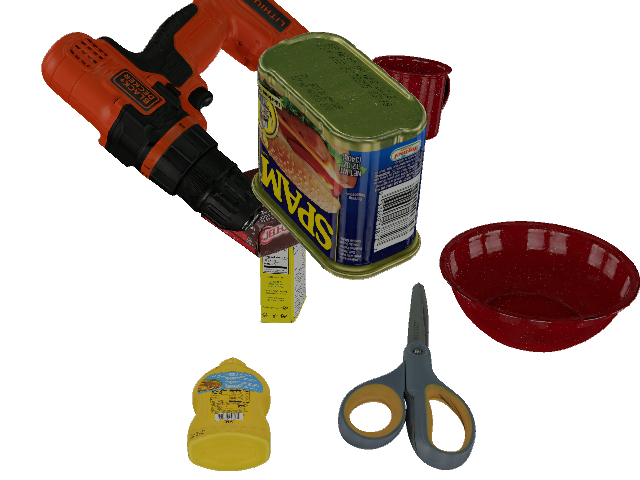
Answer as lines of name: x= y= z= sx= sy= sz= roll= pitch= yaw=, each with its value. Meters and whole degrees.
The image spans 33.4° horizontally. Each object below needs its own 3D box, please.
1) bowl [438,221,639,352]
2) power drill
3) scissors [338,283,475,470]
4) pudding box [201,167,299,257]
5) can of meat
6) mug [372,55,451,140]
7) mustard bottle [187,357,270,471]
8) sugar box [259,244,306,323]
bowl: x=0.177 y=0.044 z=0.880 sx=0.162 sy=0.055 sz=0.162 roll=1 pitch=29 yaw=-1
power drill: x=-0.079 y=-0.110 z=0.776 sx=0.187 sy=0.184 sz=0.057 roll=-47 pitch=-2 yaw=-43
scissors: x=0.049 y=0.086 z=0.735 sx=0.096 sy=0.016 sz=0.202 roll=-1 pitch=30 yaw=-11
pudding box: x=-0.040 y=-0.033 z=0.975 sx=0.113 sy=0.039 sz=0.090 roll=-19 pitch=39 yaw=-37
can of meat: x=0.008 y=-0.045 z=0.539 sx=0.057 sy=0.084 sz=0.102 roll=-22 pitch=47 yaw=-25
mug: x=0.110 y=-0.168 z=1.253 sx=0.093 sy=0.081 sz=0.117 roll=24 pitch=28 yaw=38
mustard bottle: x=-0.109 y=0.201 z=1.304 sx=0.096 sy=0.058 sz=0.191 roll=-2 pitch=26 yaw=-2
sugar box: x=-0.044 y=0.000 z=1.251 sx=0.048 sy=0.176 sz=0.093 roll=1 pitch=18 yaw=9
